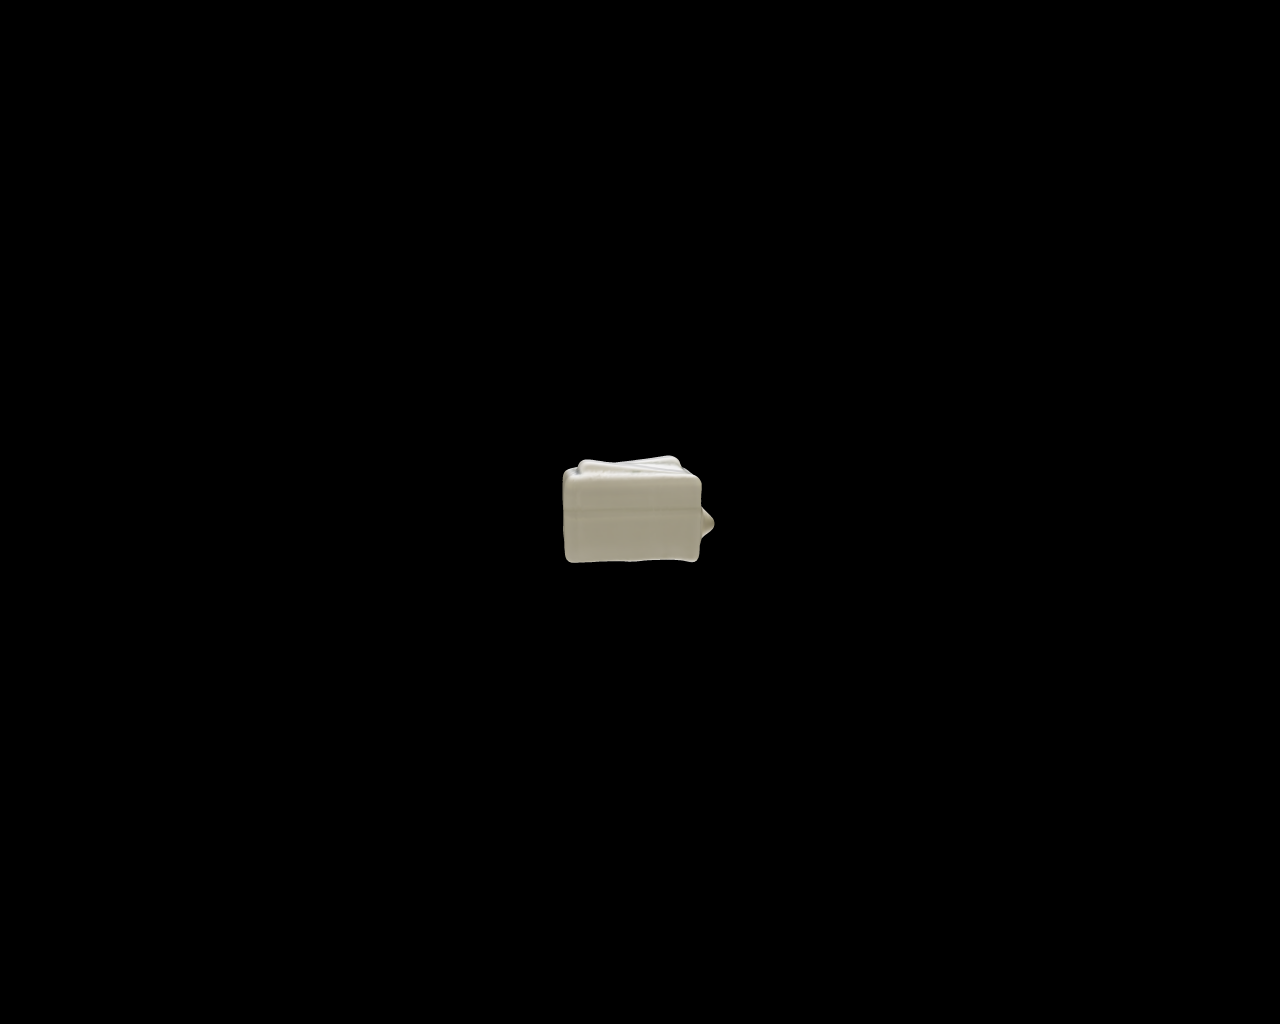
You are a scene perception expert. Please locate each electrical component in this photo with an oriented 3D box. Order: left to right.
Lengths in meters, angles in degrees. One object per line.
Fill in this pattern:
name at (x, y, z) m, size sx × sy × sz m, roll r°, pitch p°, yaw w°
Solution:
electrical component at (0.001, -0.003, 0.650) m, size 0.096 × 0.061 × 0.062 m, roll -1°, pitch 8°, yaw -5°
